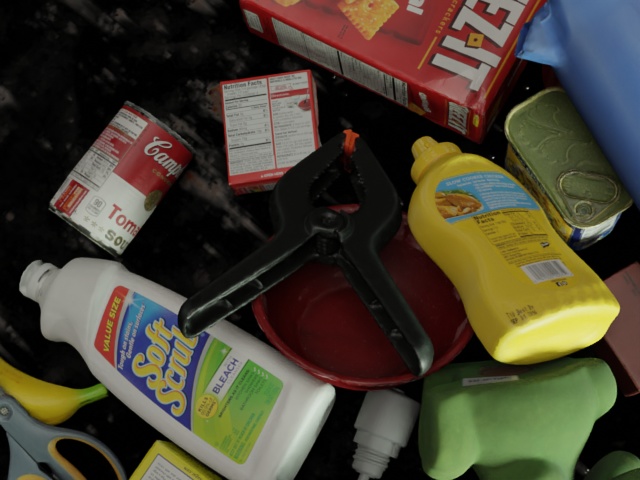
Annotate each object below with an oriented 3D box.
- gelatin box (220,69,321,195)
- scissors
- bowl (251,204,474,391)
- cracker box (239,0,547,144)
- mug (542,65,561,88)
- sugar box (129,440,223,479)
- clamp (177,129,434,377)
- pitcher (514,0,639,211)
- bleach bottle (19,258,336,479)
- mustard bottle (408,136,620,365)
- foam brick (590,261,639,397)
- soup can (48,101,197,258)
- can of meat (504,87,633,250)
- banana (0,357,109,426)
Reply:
[{"bbox_3d":[-0.037,-0.085,0.832,0.073,0.030,0.089,-8,74,7],"label":"gelatin box"},{"bbox_3d":[-0.234,0.143,0.778,0.201,0.016,0.096,35,94,-5],"label":"scissors"},{"bbox_3d":[0.030,0.050,0.757,0.162,0.055,0.162,2,48,-2],"label":"bowl"},{"bbox_3d":[0.069,-0.198,0.824,0.214,0.072,0.164,28,82,13],"label":"cracker box"},{"bbox_3d":[0.205,-0.148,0.788,0.093,0.081,0.117,-12,75,4],"label":"mug"},{"bbox_3d":[-0.126,0.241,0.756,0.093,0.048,0.176,34,86,14],"label":"sugar box"},{"bbox_3d":[-0.005,0.001,0.735,0.164,0.036,0.210,5,47,0],"label":"clamp"},{"bbox_3d":[0.249,-0.076,0.669,0.149,0.144,0.243,-29,89,37],"label":"pitcher"},{"bbox_3d":[-0.118,0.090,0.784,0.251,0.068,0.102,27,81,16],"label":"bleach bottle"},{"bbox_3d":[0.115,-0.004,0.736,0.096,0.058,0.192,-10,49,-26],"label":"mustard bottle"},{"bbox_3d":[0.219,0.063,0.749,0.053,0.051,0.078,-30,74,-2],"label":"foam brick"},{"bbox_3d":[-0.152,-0.046,0.819,0.068,0.068,0.102,34,83,14],"label":"soup can"},{"bbox_3d":[0.176,-0.047,0.765,0.057,0.084,0.102,-32,74,-1],"label":"can of meat"},{"bbox_3d":[-0.256,0.085,0.819,0.198,0.037,0.069,36,61,12],"label":"banana"}]
